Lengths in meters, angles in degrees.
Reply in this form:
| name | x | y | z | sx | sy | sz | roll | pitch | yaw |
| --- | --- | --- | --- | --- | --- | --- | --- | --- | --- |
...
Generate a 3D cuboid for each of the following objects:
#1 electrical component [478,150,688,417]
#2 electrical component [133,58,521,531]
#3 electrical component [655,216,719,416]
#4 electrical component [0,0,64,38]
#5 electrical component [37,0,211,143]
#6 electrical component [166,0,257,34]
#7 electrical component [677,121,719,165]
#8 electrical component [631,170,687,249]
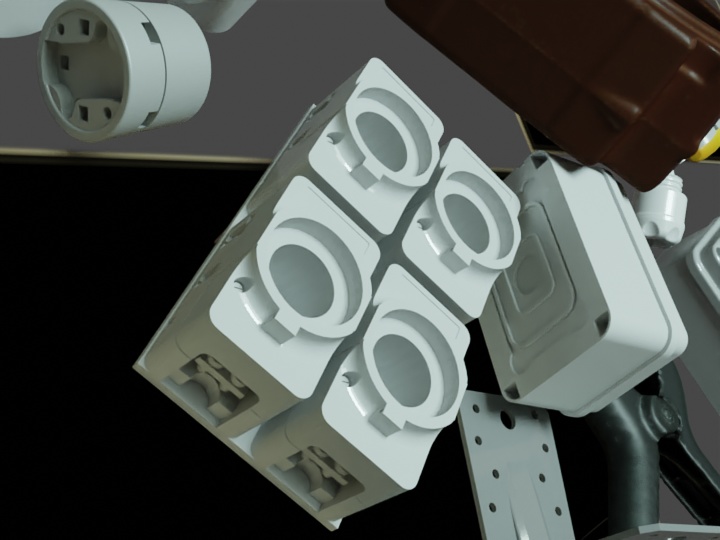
| name | x | y | z | sx | sy | sz | roll | pitch | yaw |
| --- | --- | --- | --- | --- | --- | --- | --- | --- | --- |
| electrical component | 0.103 | 0.007 | 0.536 | 0.057 | 0.078 | 0.113 | 14 | 47 | -34 |
| electrical component | 0.000 | 0.000 | 0.466 | 0.105 | 0.060 | 0.186 | 43 | 43 | -15 |
| electrical component | 0.236 | 0.029 | 0.673 | 0.113 | 0.057 | 0.078 | 56 | 41 | -1 |
| electrical component | -0.153 | -0.151 | 0.432 | 0.099 | 0.064 | 0.099 | 27 | 36 | -22 |
| electrical component | -0.094 | -0.082 | 0.434 | 0.047 | 0.055 | 0.055 | -19 | 79 | -51 |
| electrical component | -0.065 | -0.142 | 0.481 | 0.044 | 0.077 | 0.079 | 55 | 42 | -1 |
| electrical component | 0.204 | -0.106 | 0.727 | 0.057 | 0.058 | 0.078 | 55 | 41 | -6 |
| electrical component | 0.191 | -0.046 | 0.684 | 0.035 | 0.035 | 0.061 | 21 | 74 | -34 |
